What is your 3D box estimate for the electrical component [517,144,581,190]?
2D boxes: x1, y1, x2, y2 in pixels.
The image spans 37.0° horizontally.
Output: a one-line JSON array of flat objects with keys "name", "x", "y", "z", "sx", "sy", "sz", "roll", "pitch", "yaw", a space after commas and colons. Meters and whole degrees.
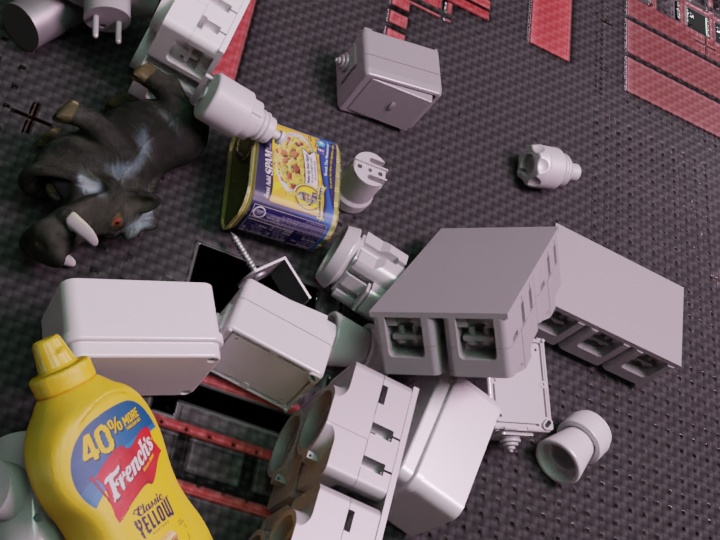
[{"name": "electrical component", "x": 0.191, "y": -0.101, "z": 1.070, "sx": 0.062, "sy": 0.043, "sz": 0.043, "roll": 5, "pitch": 62, "yaw": -29}]

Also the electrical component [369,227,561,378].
[{"name": "electrical component", "x": 0.092, "y": 0.025, "z": 0.867, "sx": 0.186, "sy": 0.105, "sz": 0.060, "roll": -46, "pitch": 132, "yaw": -59}]

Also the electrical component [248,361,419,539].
[{"name": "electrical component", "x": -0.029, "y": 0.168, "z": 0.755, "sx": 0.060, "sy": 0.105, "sz": 0.186, "roll": 27, "pitch": 54, "yaw": -14}]

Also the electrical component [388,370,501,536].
[{"name": "electrical component", "x": 0.052, "y": 0.139, "z": 0.836, "sx": 0.057, "sy": 0.078, "sz": 0.113, "roll": 37, "pitch": 52, "yaw": -11}]

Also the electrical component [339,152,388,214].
[{"name": "electrical component", "x": -0.001, "y": -0.077, "z": 0.944, "sx": 0.040, "sy": 0.046, "sz": 0.040, "roll": 13, "pitch": 59, "yaw": -23}]

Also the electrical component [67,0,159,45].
[{"name": "electrical component", "x": -0.201, "y": -0.217, "z": 0.857, "sx": 0.077, "sy": 0.044, "sz": 0.079, "roll": 9, "pitch": 66, "yaw": -32}]

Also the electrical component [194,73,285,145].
[{"name": "electrical component", "x": -0.094, "y": -0.122, "z": 0.846, "sx": 0.078, "sy": 0.040, "sz": 0.040, "roll": 28, "pitch": 53, "yaw": -28}]

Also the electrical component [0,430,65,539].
[{"name": "electrical component", "x": -0.221, "y": 0.141, "z": 0.683, "sx": 0.079, "sy": 0.044, "sz": 0.077, "roll": 35, "pitch": 41, "yaw": -56}]

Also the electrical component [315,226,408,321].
[{"name": "electrical component", "x": 0.000, "y": 0.000, "z": 0.893, "sx": 0.057, "sy": 0.058, "sz": 0.078, "roll": 32, "pitch": 33, "yaw": -8}]

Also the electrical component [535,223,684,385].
[{"name": "electrical component", "x": 0.221, "y": 0.035, "z": 1.000, "sx": 0.150, "sy": 0.062, "sz": 0.089, "roll": 25, "pitch": 55, "yaw": -17}]

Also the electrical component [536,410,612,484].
[{"name": "electrical component", "x": 0.185, "y": 0.152, "z": 0.927, "sx": 0.055, "sy": 0.045, "sz": 0.045, "roll": -32, "pitch": 83, "yaw": -39}]

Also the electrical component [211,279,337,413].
[{"name": "electrical component", "x": -0.075, "y": 0.052, "z": 0.818, "sx": 0.096, "sy": 0.061, "sz": 0.061, "roll": 29, "pitch": 46, "yaw": -13}]

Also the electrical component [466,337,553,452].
[{"name": "electrical component", "x": 0.118, "y": 0.107, "z": 0.906, "sx": 0.062, "sy": 0.061, "sz": 0.096, "roll": 8, "pitch": 69, "yaw": -27}]

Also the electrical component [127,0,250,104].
[{"name": "electrical component", "x": -0.130, "y": -0.230, "z": 0.915, "sx": 0.060, "sy": 0.105, "sz": 0.186, "roll": 28, "pitch": 54, "yaw": -14}]

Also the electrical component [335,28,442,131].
[{"name": "electrical component", "x": 0.021, "y": -0.176, "z": 1.000, "sx": 0.096, "sy": 0.062, "sz": 0.061, "roll": 11, "pitch": 59, "yaw": -25}]

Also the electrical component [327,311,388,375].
[{"name": "electrical component", "x": -0.003, "y": 0.062, "z": 0.867, "sx": 0.055, "sy": 0.045, "sz": 0.045, "roll": 19, "pitch": 56, "yaw": -21}]

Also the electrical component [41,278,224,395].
[{"name": "electrical component", "x": -0.162, "y": 0.050, "z": 0.760, "sx": 0.113, "sy": 0.078, "sz": 0.057, "roll": 3, "pitch": 61, "yaw": -29}]
